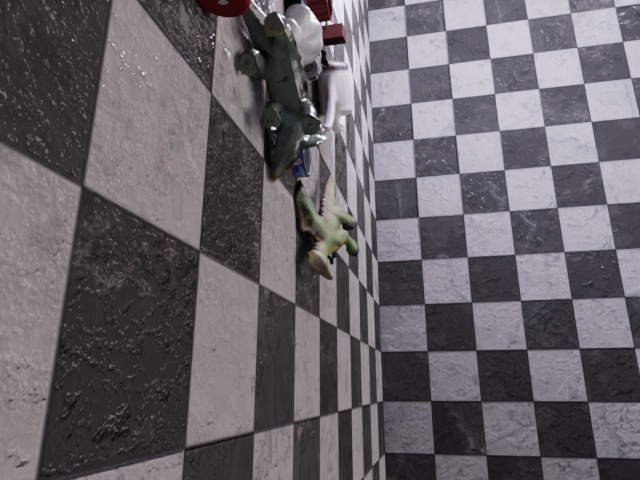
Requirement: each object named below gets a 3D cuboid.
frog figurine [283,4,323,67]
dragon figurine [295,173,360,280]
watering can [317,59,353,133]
[{"bbox_3d":[-0.052,-0.445,1.126,0.161,0.122,0.136,-93,-164,-75],"label":"frog figurine"},{"bbox_3d":[0.004,-0.067,1.324,0.238,0.122,0.420,54,24,-53],"label":"dragon figurine"},{"bbox_3d":[0.040,-0.434,1.562,0.352,0.104,0.222,-57,140,-72],"label":"watering can"}]
